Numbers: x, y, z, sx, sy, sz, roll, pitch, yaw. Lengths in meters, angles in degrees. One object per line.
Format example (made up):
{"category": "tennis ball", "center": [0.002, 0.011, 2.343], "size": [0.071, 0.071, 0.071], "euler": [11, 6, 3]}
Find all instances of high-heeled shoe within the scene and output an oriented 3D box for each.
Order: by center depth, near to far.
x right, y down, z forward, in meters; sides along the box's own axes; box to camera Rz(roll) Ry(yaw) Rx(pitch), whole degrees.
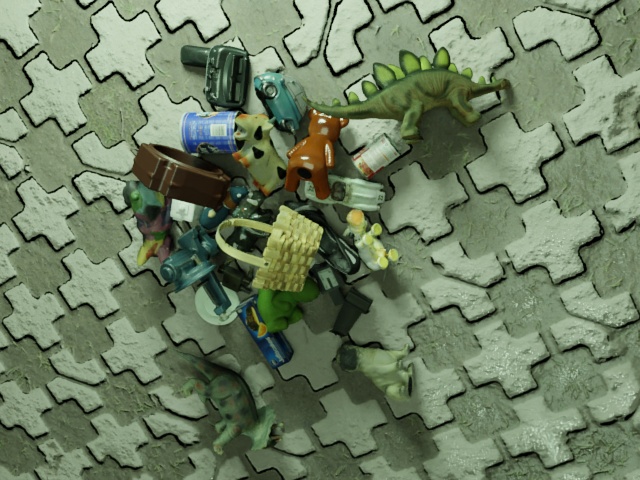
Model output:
{"category": "high-heeled shoe", "center": [-0.003, -0.004, 1.328], "size": [0.249, 0.145, 0.086], "euler": [36, 107, -2]}

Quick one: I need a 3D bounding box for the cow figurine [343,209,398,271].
{"category": "cow figurine", "center": [0.113, 0.002, 1.348], "size": [0.167, 0.068, 0.098], "euler": [56, 150, -5]}

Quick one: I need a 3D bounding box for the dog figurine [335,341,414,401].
{"category": "dog figurine", "center": [0.145, 0.355, 1.433], "size": [0.191, 0.121, 0.172], "euler": [-4, 101, 26]}

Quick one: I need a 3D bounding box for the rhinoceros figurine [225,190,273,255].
{"category": "rhinoceros figurine", "center": [-0.181, -0.038, 1.379], "size": [0.112, 0.073, 0.190], "euler": [27, 111, -9]}

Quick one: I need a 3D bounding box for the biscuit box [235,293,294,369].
{"category": "biscuit box", "center": [-0.149, 0.250, 1.466], "size": [0.063, 0.059, 0.202], "euler": [-29, 98, 16]}

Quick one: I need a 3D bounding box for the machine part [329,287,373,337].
{"category": "machine part", "center": [0.079, 0.198, 1.424], "size": [0.084, 0.039, 0.138], "euler": [30, 106, -4]}

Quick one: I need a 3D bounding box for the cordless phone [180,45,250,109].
{"category": "cordless phone", "center": [-0.269, -0.404, 1.316], "size": [0.184, 0.089, 0.146], "euler": [14, 107, 18]}

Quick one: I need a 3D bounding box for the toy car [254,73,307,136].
{"category": "toy car", "center": [-0.083, -0.335, 1.281], "size": [0.103, 0.109, 0.161], "euler": [-34, 106, -5]}

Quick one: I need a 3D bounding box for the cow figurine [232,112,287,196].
{"category": "cow figurine", "center": [-0.140, -0.215, 1.281], "size": [0.127, 0.086, 0.194], "euler": [-42, 129, -12]}

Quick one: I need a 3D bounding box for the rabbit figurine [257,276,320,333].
{"category": "rabbit figurine", "center": [-0.074, 0.137, 1.396], "size": [0.170, 0.121, 0.159], "euler": [-33, 75, 31]}

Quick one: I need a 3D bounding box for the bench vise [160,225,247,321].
{"category": "bench vise", "center": [-0.291, 0.091, 1.357], "size": [0.129, 0.223, 0.240], "euler": [-30, 95, 19]}

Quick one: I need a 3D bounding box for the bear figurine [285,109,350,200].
{"category": "bear figurine", "center": [-0.006, -0.214, 1.287], "size": [0.120, 0.196, 0.131], "euler": [14, 145, 11]}

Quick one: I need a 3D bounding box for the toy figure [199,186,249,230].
{"category": "toy figure", "center": [-0.248, -0.089, 1.391], "size": [0.154, 0.064, 0.057], "euler": [-42, 114, 13]}

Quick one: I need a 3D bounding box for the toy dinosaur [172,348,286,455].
{"category": "toy dinosaur", "center": [-0.250, 0.447, 1.513], "size": [0.192, 0.131, 0.404], "euler": [-29, 94, 4]}

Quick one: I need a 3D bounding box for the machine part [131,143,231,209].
{"category": "machine part", "center": [-0.334, -0.159, 1.302], "size": [0.201, 0.201, 0.087], "euler": [12, 107, -40]}

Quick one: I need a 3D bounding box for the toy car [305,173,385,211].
{"category": "toy car", "center": [0.061, -0.121, 1.333], "size": [0.202, 0.056, 0.073], "euler": [11, 106, 8]}

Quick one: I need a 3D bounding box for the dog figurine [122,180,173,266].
{"category": "dog figurine", "center": [-0.436, -0.038, 1.386], "size": [0.109, 0.191, 0.219], "euler": [1, 89, 3]}

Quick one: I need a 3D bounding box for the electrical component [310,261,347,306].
{"category": "electrical component", "center": [0.032, 0.108, 1.402], "size": [0.075, 0.048, 0.119], "euler": [-27, 99, 16]}

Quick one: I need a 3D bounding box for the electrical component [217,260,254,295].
{"category": "electrical component", "center": [-0.226, 0.098, 1.450], "size": [0.102, 0.045, 0.078], "euler": [20, 135, 7]}

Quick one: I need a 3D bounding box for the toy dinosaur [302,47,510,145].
{"category": "toy dinosaur", "center": [0.202, -0.320, 1.216], "size": [0.472, 0.105, 0.198], "euler": [-14, 87, -3]}
